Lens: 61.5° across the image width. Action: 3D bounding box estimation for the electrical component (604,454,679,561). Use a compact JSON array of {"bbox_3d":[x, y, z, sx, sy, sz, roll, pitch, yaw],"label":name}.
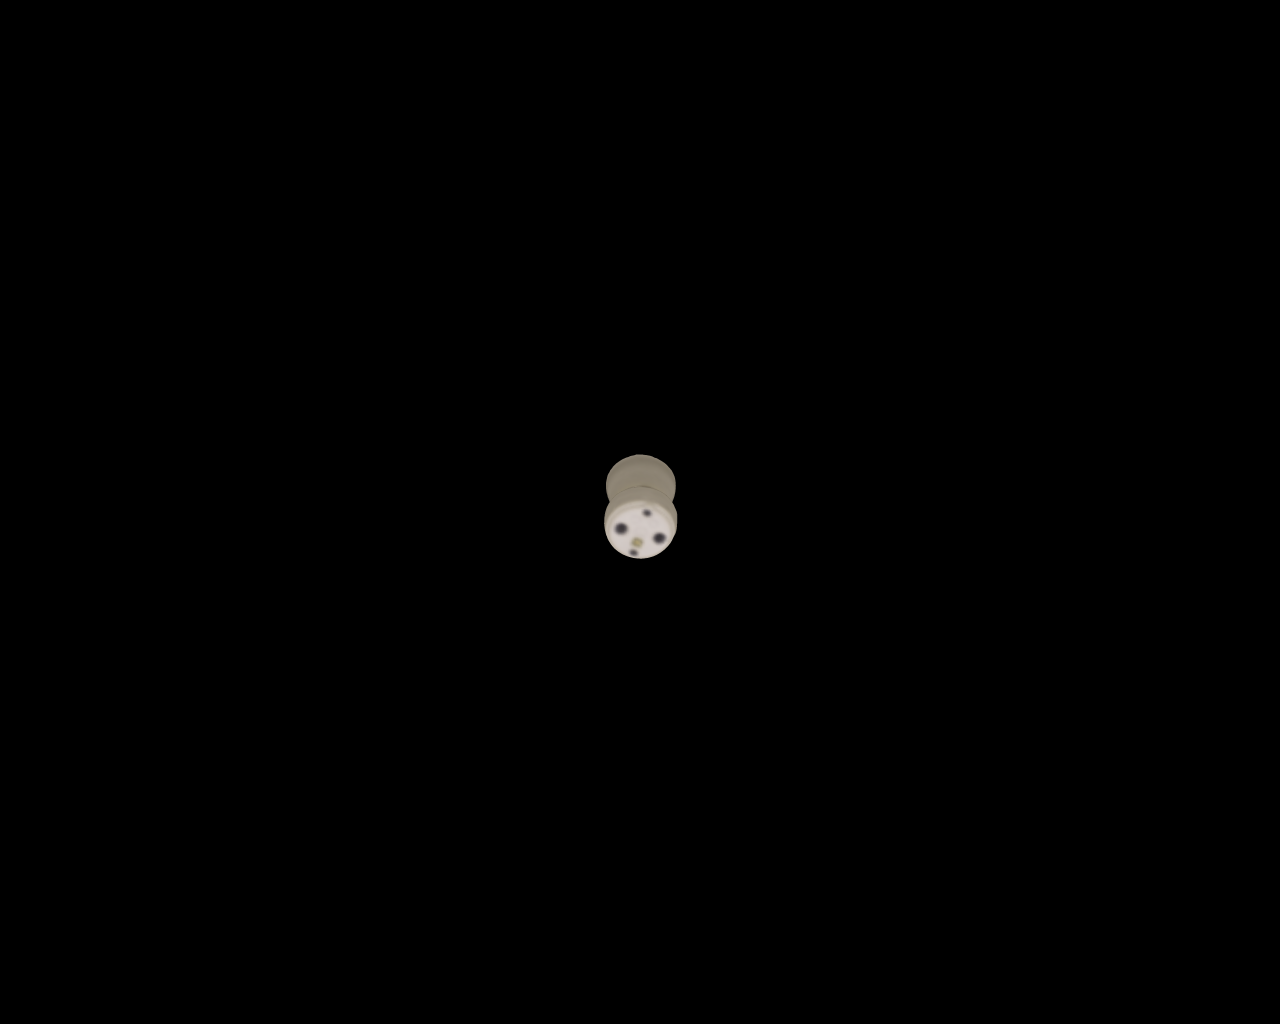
[{"bbox_3d":[0.001,-0.003,0.650,0.045,0.044,0.055,0,34,0],"label":"electrical component"}]
